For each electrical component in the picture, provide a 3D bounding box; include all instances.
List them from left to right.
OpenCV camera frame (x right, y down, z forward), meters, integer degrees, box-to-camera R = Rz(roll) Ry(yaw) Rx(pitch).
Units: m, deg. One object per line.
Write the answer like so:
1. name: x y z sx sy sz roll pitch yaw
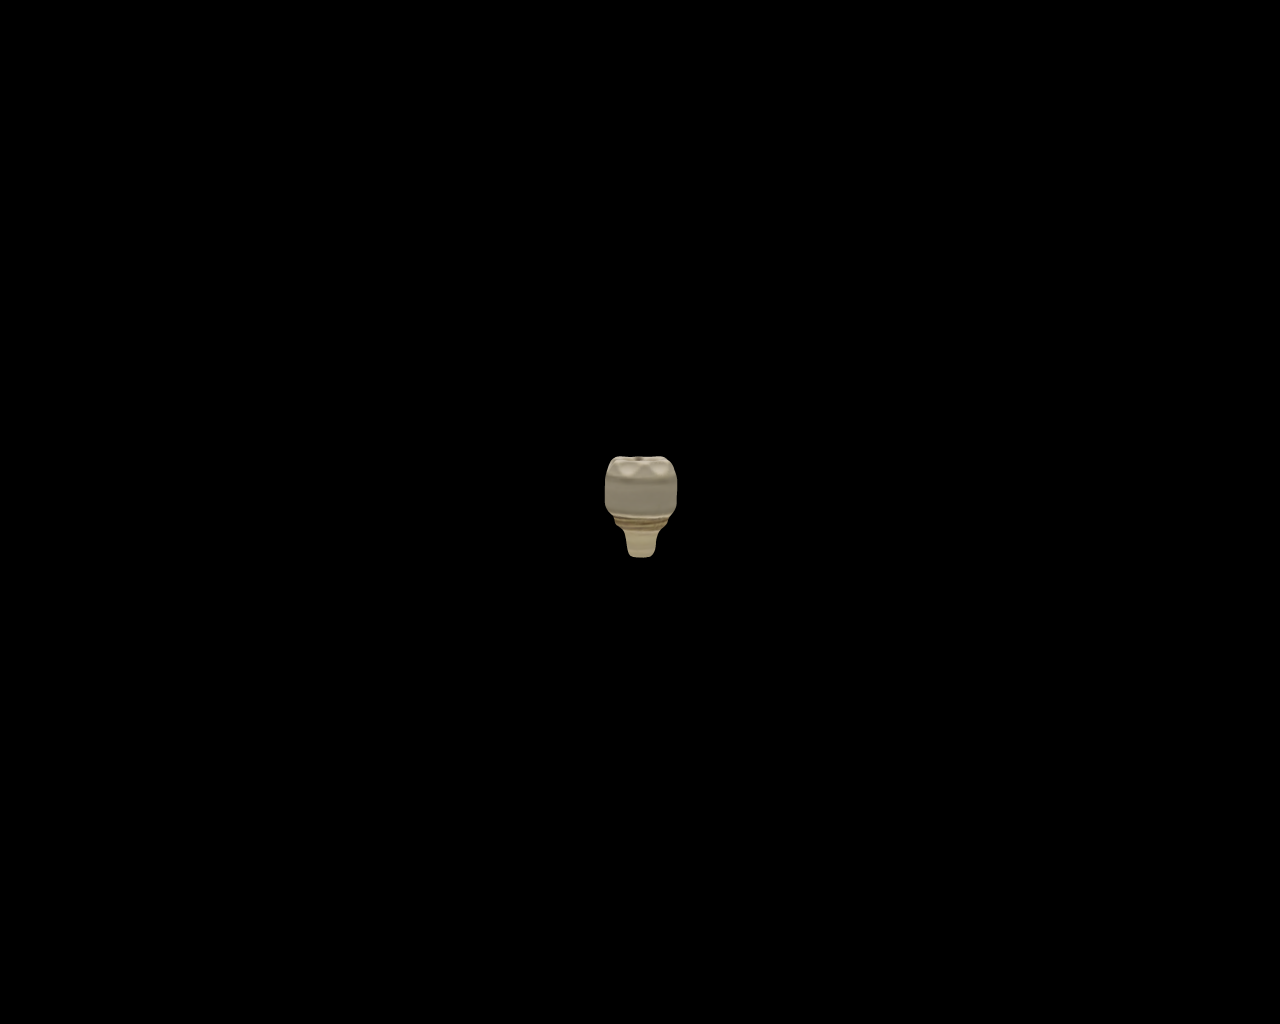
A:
1. electrical component: 0.001 -0.003 0.650 0.043 0.062 0.043 0 9 0
